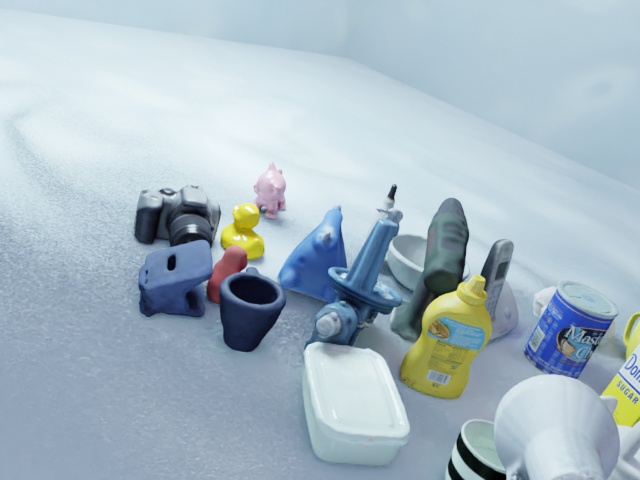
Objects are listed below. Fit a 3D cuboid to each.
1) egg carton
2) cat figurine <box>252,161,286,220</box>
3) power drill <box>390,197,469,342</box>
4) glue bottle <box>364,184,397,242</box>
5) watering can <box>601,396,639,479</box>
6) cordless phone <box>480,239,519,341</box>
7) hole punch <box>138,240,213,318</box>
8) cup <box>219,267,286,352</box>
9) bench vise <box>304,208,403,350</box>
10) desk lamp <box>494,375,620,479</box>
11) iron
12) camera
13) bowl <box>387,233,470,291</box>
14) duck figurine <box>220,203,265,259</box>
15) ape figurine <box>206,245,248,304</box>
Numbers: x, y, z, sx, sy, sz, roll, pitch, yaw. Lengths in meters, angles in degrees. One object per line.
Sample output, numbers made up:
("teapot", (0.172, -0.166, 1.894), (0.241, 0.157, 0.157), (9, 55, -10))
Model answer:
("egg carton", (0.498, 0.150, 1.127), (0.150, 0.069, 0.107), (15, 26, -8))
("cat figurine", (-0.100, -0.110, 1.196), (0.067, 0.118, 0.128), (19, 25, 3))
("power drill", (0.187, 0.054, 0.952), (0.075, 0.208, 0.230), (19, 25, 2))
("glue bottle", (0.119, -0.031, 1.118), (0.037, 0.173, 0.078), (21, 25, 6))
("watering can", (0.369, 0.262, 0.673), (0.101, 0.194, 0.172), (-2, 32, -35))
("cordless phone", (0.317, 0.080, 1.012), (0.148, 0.185, 0.093), (-11, 38, -46))
("hole punch", (-0.210, 0.051, 0.832), (0.101, 0.091, 0.108), (8, 27, -20))
("cup", (-0.103, 0.099, 0.802), (0.092, 0.095, 0.117), (11, 26, -15))
("bench vise", (0.068, 0.070, 0.827), (0.121, 0.220, 0.207), (18, 25, 0))
("desk lamp", (0.206, 0.259, 0.549), (0.117, 0.213, 0.204), (24, 26, 12))
("iron", (0.009, 0.004, 1.013), (0.118, 0.141, 0.258), (18, 25, 0))
("camera", (-0.235, -0.030, 0.967), (0.143, 0.101, 0.136), (8, 27, -21))
("bowl", (0.199, 0.057, 1.109), (0.167, 0.075, 0.167), (15, 26, -7))
("duck figurine", (-0.133, -0.022, 1.036), (0.078, 0.086, 0.104), (-3, 33, -37))
("ape figurine", (-0.135, 0.050, 0.882), (0.076, 0.092, 0.077), (-7, 35, -42))
